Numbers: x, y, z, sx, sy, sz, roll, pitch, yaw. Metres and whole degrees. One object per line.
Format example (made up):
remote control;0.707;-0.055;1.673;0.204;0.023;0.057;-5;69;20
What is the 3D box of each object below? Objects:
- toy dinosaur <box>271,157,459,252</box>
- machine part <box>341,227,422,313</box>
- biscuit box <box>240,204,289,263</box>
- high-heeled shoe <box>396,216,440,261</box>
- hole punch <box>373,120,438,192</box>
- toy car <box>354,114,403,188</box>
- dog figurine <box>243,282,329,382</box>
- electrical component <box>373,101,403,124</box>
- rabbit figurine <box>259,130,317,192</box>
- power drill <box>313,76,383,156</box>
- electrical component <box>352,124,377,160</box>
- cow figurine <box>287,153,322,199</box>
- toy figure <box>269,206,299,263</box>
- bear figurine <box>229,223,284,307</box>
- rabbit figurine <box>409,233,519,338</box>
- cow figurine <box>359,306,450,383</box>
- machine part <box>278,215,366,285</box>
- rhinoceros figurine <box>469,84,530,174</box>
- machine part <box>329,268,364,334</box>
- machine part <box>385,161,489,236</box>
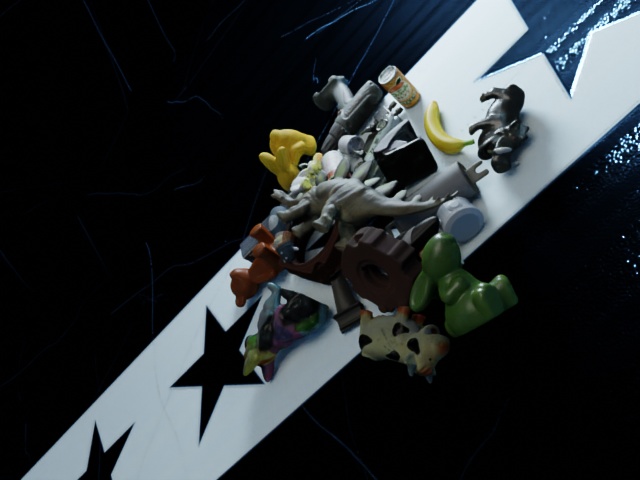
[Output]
toy dinosaur;0.062;-0.080;1.142;0.472;0.105;0.198;16;67;43
machine part;0.119;0.061;1.043;0.179;0.179;0.056;0;33;47
biscuit box;-0.128;-0.020;1.458;0.202;0.059;0.063;-43;39;19
high-heeled shoe;0.142;-0.001;1.117;0.248;0.086;0.145;-52;53;34
hole punch;0.183;-0.187;1.189;0.116;0.142;0.092;-27;48;14
toy car;0.148;-0.203;1.277;0.056;0.073;0.201;19;80;54
dog figurine;-0.091;0.221;1.223;0.192;0.108;0.219;14;80;47
electrical component;0.167;-0.309;1.369;0.094;0.021;0.063;-45;41;15
rabbit figurine;-0.084;-0.217;1.494;0.122;0.162;0.173;-12;74;28
power drill;0.053;-0.355;1.477;0.232;0.086;0.207;-46;36;12
electrical component;0.130;-0.238;1.342;0.078;0.045;0.102;18;79;52
cow figurine;-0.033;-0.158;1.432;0.098;0.068;0.167;-26;29;39
toy figure;-0.090;-0.011;1.281;0.064;0.058;0.154;104;160;-47
bear figurine;-0.180;0.073;1.400;0.196;0.131;0.120;-35;37;18
rabbit figurine;0.236;0.073;0.940;0.159;0.121;0.170;-43;71;44
cow figurine;0.152;0.192;0.996;0.195;0.085;0.127;-10;60;47
machine part;-0.003;-0.004;1.293;0.201;0.087;0.201;11;72;50
rhinoceros figurine;0.362;-0.219;1.068;0.112;0.073;0.190;1;63;35
machine part;0.054;0.130;1.174;0.084;0.039;0.139;-36;54;32
machine part;0.233;-0.082;1.101;0.243;0.079;0.079;-36;43;26
